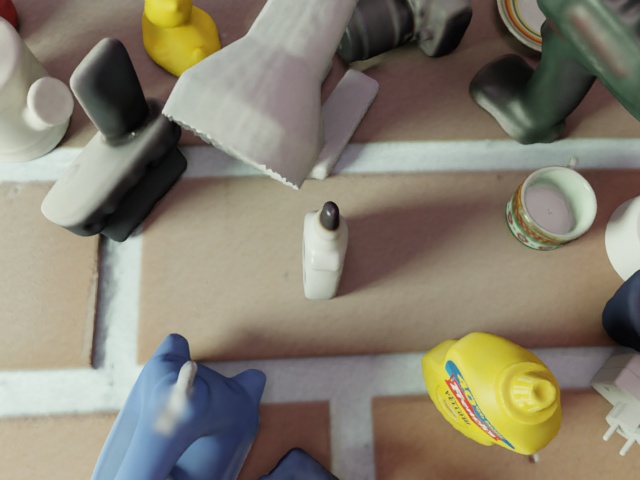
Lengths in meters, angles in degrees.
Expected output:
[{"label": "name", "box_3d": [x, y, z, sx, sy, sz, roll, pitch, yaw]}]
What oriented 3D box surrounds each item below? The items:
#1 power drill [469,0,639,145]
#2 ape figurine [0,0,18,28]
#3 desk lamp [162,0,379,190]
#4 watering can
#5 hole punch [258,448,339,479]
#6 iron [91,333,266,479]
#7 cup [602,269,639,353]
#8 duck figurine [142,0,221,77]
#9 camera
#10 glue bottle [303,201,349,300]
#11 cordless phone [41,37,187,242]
[{"label": "power drill", "box_3d": [0.214, -0.181, 0.523, 0.076, 0.208, 0.229, -41, 81, -12]}, {"label": "ape figurine", "box_3d": [-0.352, -0.234, 0.569, 0.076, 0.092, 0.078, -24, 78, -8]}, {"label": "desk lamp", "box_3d": [-0.028, -0.128, 0.494, 0.118, 0.213, 0.203, 29, 76, 5]}, {"label": "watering can", "box_3d": [-0.294, -0.149, 0.496, 0.173, 0.194, 0.101, 5, 75, -1]}, {"label": "hole punch", "box_3d": [-0.021, 0.237, 0.463, 0.101, 0.091, 0.109, 39, 77, 7]}, {"label": "iron", "box_3d": [-0.138, 0.204, 0.440, 0.118, 0.141, 0.258, 22, 75, 3]}, {"label": "cup", "box_3d": [0.315, 0.072, 0.521, 0.117, 0.095, 0.092, 22, 75, 3]}, {"label": "duck figurine", "box_3d": [-0.146, -0.222, 0.579, 0.077, 0.086, 0.104, -34, 79, -10]}, {"label": "camera", "box_3d": [0.070, -0.256, 0.591, 0.137, 0.101, 0.143, -27, 78, -9]}, {"label": "glue bottle", "box_3d": [0.004, 0.002, 0.483, 0.037, 0.173, 0.078, 1, 75, -2]}, {"label": "cordless phone", "box_3d": [-0.193, -0.083, 0.489, 0.094, 0.185, 0.148, 30, 76, 5]}]
